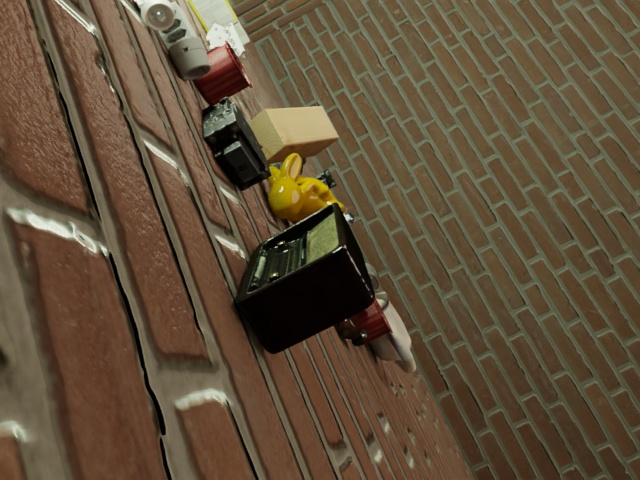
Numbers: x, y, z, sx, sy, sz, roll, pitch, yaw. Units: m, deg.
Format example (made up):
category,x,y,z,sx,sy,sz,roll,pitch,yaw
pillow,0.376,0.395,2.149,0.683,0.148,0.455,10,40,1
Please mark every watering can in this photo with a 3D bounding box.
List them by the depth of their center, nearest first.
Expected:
category,x,y,z,sx,sy,sz,roll,pitch,yaw
watering can,0.164,0.238,1.397,0.223,0.104,0.348,62,-6,-8

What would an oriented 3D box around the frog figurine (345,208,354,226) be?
category,x,y,z,sx,sy,sz,roll,pitch,yaw
frog figurine,0.005,-0.078,1.545,0.158,0.120,0.141,20,35,-22
